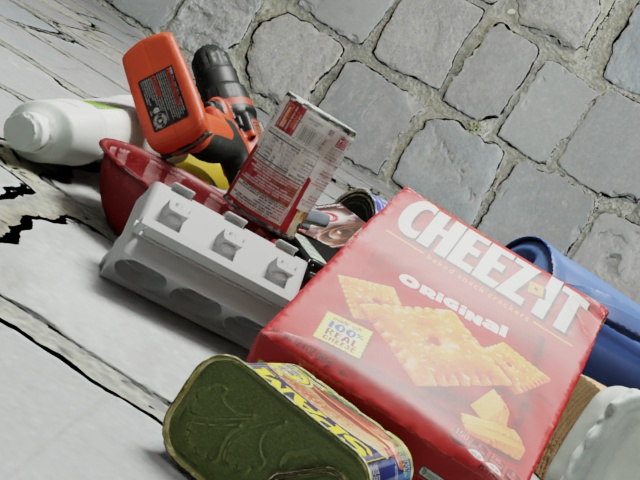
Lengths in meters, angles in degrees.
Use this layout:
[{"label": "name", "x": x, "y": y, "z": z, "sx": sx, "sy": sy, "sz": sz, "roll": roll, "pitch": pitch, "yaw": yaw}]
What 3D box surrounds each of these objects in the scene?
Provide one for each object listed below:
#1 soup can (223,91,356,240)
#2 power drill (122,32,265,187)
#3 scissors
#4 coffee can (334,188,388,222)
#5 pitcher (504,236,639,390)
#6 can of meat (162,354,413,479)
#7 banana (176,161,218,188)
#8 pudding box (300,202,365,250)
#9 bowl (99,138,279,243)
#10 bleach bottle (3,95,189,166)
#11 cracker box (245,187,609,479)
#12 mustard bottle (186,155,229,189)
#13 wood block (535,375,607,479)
[{"label": "soup can", "x": -0.024, "y": -0.061, "z": 0.865, "sx": 0.068, "sy": 0.102, "sz": 0.068, "roll": 31, "pitch": 7, "yaw": -5}, {"label": "power drill", "x": -0.107, "y": -0.124, "z": 0.986, "sx": 0.187, "sy": 0.057, "sz": 0.184, "roll": 24, "pitch": 41, "yaw": -66}, {"label": "scissors", "x": -0.074, "y": -0.036, "z": 0.933, "sx": 0.201, "sy": 0.016, "sz": 0.096, "roll": 16, "pitch": -7, "yaw": -42}, {"label": "coffee can", "x": 0.078, "y": 0.016, "z": 1.188, "sx": 0.140, "sy": 0.103, "sz": 0.103, "roll": 26, "pitch": 10, "yaw": -33}, {"label": "pitcher", "x": 0.262, "y": 0.105, "z": 0.982, "sx": 0.242, "sy": 0.145, "sz": 0.149, "roll": 28, "pitch": 24, "yaw": -19}, {"label": "can of meat", "x": -0.011, "y": 0.101, "z": 0.509, "sx": 0.102, "sy": 0.057, "sz": 0.083, "roll": 35, "pitch": 6, "yaw": 20}, {"label": "banana", "x": -0.129, "y": -0.044, "z": 1.037, "sx": 0.069, "sy": 0.037, "sz": 0.198, "roll": 0, "pitch": 18, "yaw": -22}, {"label": "pudding box", "x": -0.007, "y": 0.001, "z": 1.038, "sx": 0.113, "sy": 0.039, "sz": 0.090, "roll": -6, "pitch": 29, "yaw": -31}, {"label": "bowl", "x": -0.113, "y": -0.016, "z": 0.834, "sx": 0.162, "sy": 0.055, "sz": 0.162, "roll": 31, "pitch": 8, "yaw": -5}, {"label": "bleach bottle", "x": -0.203, "y": -0.096, "z": 0.936, "sx": 0.103, "sy": 0.068, "sz": 0.250, "roll": 6, "pitch": 7, "yaw": 16}, {"label": "cracker box", "x": 0.069, "y": 0.069, "z": 0.646, "sx": 0.164, "sy": 0.072, "sz": 0.213, "roll": 33, "pitch": 36, "yaw": 10}, {"label": "mustard bottle", "x": -0.094, "y": -0.061, "z": 1.175, "sx": 0.191, "sy": 0.058, "sz": 0.096, "roll": 32, "pitch": 9, "yaw": -3}, {"label": "wood block", "x": 0.284, "y": 0.201, "z": 0.886, "sx": 0.205, "sy": 0.090, "sz": 0.091, "roll": 27, "pitch": 8, "yaw": -27}]
